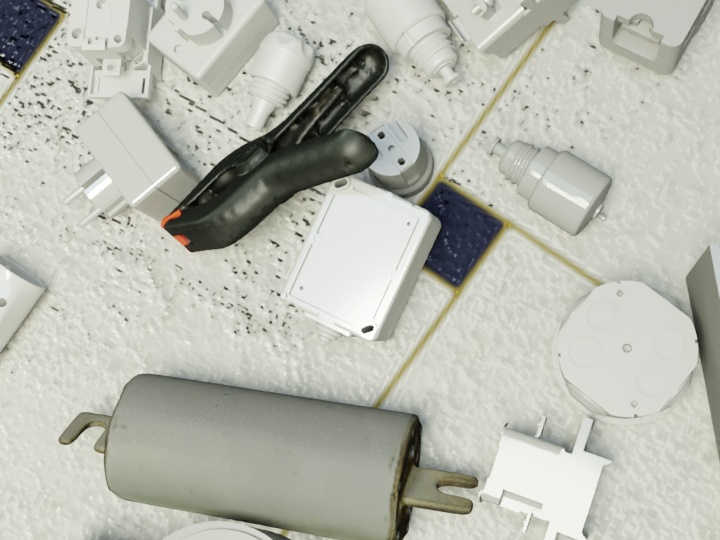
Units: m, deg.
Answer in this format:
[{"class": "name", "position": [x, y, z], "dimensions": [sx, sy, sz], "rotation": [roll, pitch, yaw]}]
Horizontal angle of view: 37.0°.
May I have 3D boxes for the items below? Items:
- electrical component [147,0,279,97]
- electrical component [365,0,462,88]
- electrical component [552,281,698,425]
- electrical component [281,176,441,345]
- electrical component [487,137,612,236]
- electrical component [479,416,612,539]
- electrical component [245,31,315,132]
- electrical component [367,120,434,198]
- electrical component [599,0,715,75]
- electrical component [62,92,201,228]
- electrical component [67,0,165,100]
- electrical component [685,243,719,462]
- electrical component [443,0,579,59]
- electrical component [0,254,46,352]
[{"class": "electrical component", "position": [-0.096, -0.156, 0.666], "dimensions": [0.047, 0.077, 0.065], "rotation": [39, 90, 14]}, {"class": "electrical component", "position": [0.036, -0.145, 0.658], "dimensions": [0.040, 0.040, 0.078], "rotation": [-34, 77, 4]}, {"class": "electrical component", "position": [0.148, 0.046, 0.600], "dimensions": [0.080, 0.051, 0.080], "rotation": [-2, 81, 10]}, {"class": "electrical component", "position": [0.000, 0.000, 0.634], "dimensions": [0.062, 0.061, 0.096], "rotation": [25, 92, 12]}, {"class": "electrical component", "position": [0.110, -0.053, 0.628], "dimensions": [0.078, 0.040, 0.040], "rotation": [34, 88, 14]}, {"class": "electrical component", "position": [0.104, 0.118, 0.601], "dimensions": [0.064, 0.042, 0.081], "rotation": [17, 84, 17]}, {"class": "electrical component", "position": [-0.054, -0.116, 0.673], "dimensions": [0.035, 0.035, 0.061], "rotation": [24, 88, 14]}, {"class": "electrical component", "position": [0.022, -0.067, 0.644], "dimensions": [0.040, 0.046, 0.040], "rotation": [-2, 80, 10]}, {"class": "electrical component", "position": [0.181, -0.167, 0.625], "dimensions": [0.050, 0.056, 0.089], "rotation": [29, 87, 14]}, {"class": "electrical component", "position": [-0.152, -0.059, 0.676], "dimensions": [0.077, 0.047, 0.065], "rotation": [-39, 76, 2]}, {"class": "electrical component", "position": [-0.154, -0.151, 0.683], "dimensions": [0.042, 0.064, 0.081], "rotation": [2, 81, 12]}, {"class": "electrical component", "position": [0.220, 0.082, 0.552], "dimensions": [0.060, 0.105, 0.186], "rotation": [-9, 79, 9]}, {"class": "electrical component", "position": [0.067, -0.192, 0.646], "dimensions": [0.063, 0.079, 0.121], "rotation": [-39, 75, 25]}, {"class": "electrical component", "position": [-0.254, 0.021, 0.683], "dimensions": [0.079, 0.044, 0.077], "rotation": [34, 88, 15]}]
